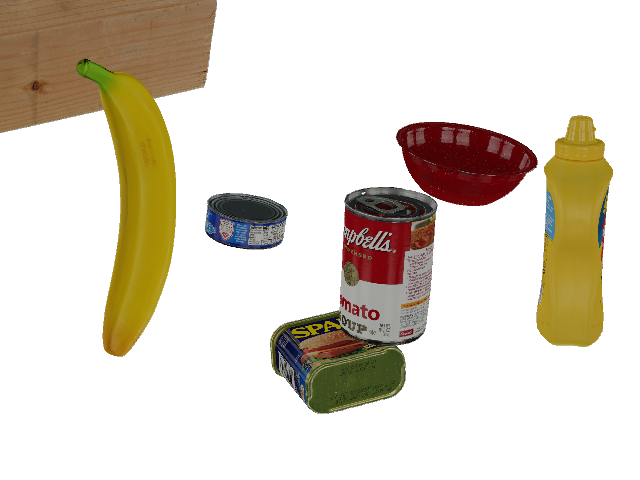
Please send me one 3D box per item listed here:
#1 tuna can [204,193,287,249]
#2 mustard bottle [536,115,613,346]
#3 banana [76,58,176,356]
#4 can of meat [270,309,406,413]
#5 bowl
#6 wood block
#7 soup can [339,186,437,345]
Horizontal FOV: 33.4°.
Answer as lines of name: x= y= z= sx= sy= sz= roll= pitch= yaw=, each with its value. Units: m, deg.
tuna can: x=-0.079 y=-0.021 z=1.132 sx=0.086 sy=0.034 sz=0.086 roll=8 pitch=20 yaw=-3
mustard bottle: x=0.220 y=-0.012 z=0.922 sx=0.058 sy=0.192 sz=0.096 roll=3 pitch=18 yaw=13
banana: x=-0.123 y=-0.025 z=0.692 sx=0.069 sy=0.198 sz=0.037 roll=-20 pitch=25 yaw=-40
can of meat: x=0.016 y=0.109 z=0.971 sx=0.102 sy=0.057 sz=0.084 roll=-12 pitch=25 yaw=-20
bowl: x=0.161 y=-0.083 z=1.214 sx=0.162 sy=0.055 sz=0.162 roll=7 pitch=25 yaw=-4
wood block: x=-0.195 y=-0.159 z=0.840 sx=0.205 sy=0.091 sz=0.090 roll=-19 pitch=50 yaw=-34
soup can: x=0.049 y=0.019 z=0.796 sx=0.068 sy=0.102 sz=0.068 roll=2 pitch=22 yaw=-1
